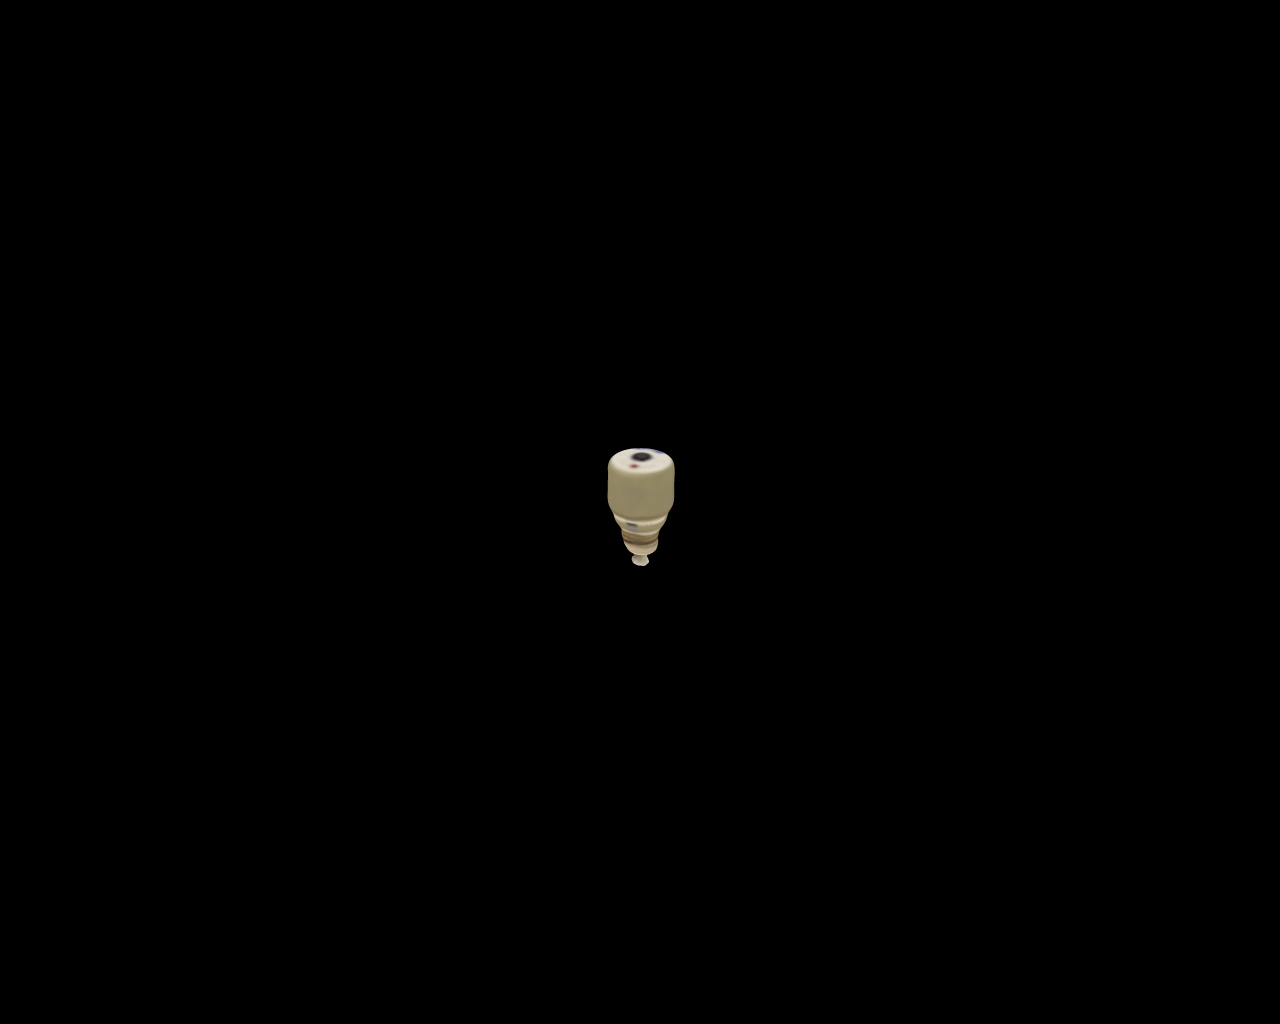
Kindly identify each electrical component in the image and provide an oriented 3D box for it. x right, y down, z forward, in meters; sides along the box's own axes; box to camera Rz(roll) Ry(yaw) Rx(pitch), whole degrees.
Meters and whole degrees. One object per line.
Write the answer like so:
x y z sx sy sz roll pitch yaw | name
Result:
0.001 -0.003 0.650 0.040 0.078 0.040 0 28 0 | electrical component
